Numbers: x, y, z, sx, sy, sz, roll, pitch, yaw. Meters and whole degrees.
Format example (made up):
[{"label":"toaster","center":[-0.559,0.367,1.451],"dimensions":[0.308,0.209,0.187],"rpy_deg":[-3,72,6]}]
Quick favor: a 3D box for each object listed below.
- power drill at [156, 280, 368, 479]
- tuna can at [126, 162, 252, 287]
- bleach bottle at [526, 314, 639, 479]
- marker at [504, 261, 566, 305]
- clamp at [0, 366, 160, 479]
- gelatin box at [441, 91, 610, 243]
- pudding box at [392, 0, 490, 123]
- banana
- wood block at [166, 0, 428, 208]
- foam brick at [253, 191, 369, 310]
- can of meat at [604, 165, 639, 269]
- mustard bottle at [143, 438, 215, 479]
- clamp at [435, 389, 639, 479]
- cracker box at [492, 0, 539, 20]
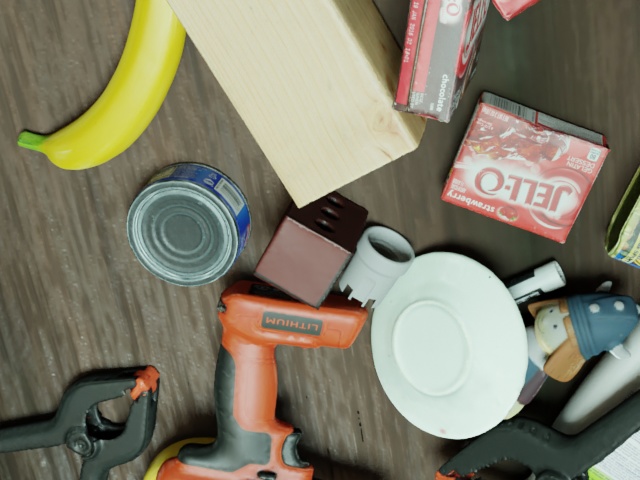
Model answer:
[{"label":"power drill","center":[-0.019,0.131,0.774],"dimensions":[0.184,0.057,0.188],"rpy_deg":[10,98,-3]},{"label":"tuna can","center":[-0.094,-0.010,0.767],"dimensions":[0.086,0.033,0.086],"rpy_deg":[5,115,10]},{"label":"bleach bottle","center":[0.205,0.145,0.760],"dimensions":[0.102,0.068,0.251],"rpy_deg":[36,120,1]},{"label":"marker","center":[0.115,0.047,0.756],"dimensions":[0.121,0.020,0.020],"rpy_deg":[-26,107,22]},{"label":"clamp","center":[-0.184,0.169,0.867],"dimensions":[0.172,0.039,0.120],"rpy_deg":[-34,105,24]},{"label":"gelatin box","center":[0.134,-0.047,0.702],"dimensions":[0.089,0.030,0.073],"rpy_deg":[21,117,2]},{"label":"pudding box","center":[0.076,-0.130,0.629],"dimensions":[0.039,0.113,0.090],"rpy_deg":[13,117,9]},{"label":"banana","center":[-0.137,-0.111,0.728],"dimensions":[0.069,0.037,0.198],"rpy_deg":[39,116,-9]},{"label":"wood block","center":[-0.022,-0.139,0.661],"dimensions":[0.091,0.090,0.206],"rpy_deg":[-26,107,22]},{"label":"foam brick","center":[-0.005,0.001,0.729],"dimensions":[0.053,0.078,0.051],"rpy_deg":[29,115,-3]},{"label":"can of meat","center":[0.240,-0.019,0.678],"dimensions":[0.084,0.057,0.102],"rpy_deg":[23,117,4]},{"label":"mustard bottle","center":[-0.103,0.215,0.860],"dimensions":[0.096,0.058,0.192],"rpy_deg":[34,117,-6]},{"label":"clamp","center":[0.169,0.159,0.723],"dimensions":[0.210,0.036,0.164],"rpy_deg":[5,100,43]},{"label":"cracker box","center":[0.076,-0.238,0.551],"dimensions":[0.072,0.164,0.213],"rpy_deg":[-28,106,24]}]
